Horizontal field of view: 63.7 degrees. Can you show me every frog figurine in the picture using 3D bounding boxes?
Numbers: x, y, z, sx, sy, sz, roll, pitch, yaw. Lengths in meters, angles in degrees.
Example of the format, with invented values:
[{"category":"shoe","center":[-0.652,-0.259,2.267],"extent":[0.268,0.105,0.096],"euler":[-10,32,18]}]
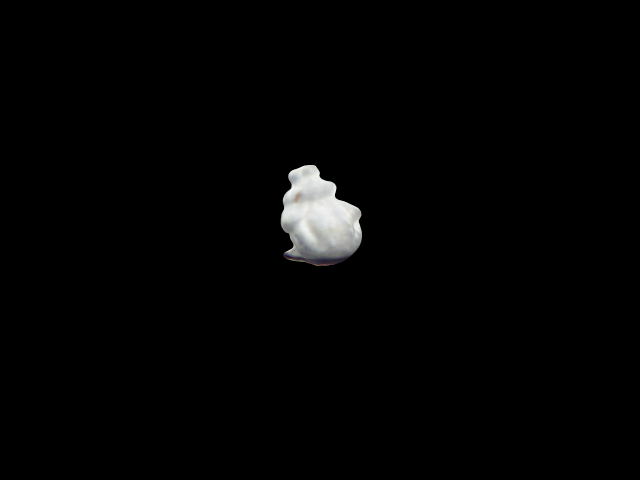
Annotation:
[{"category":"frog figurine","center":[0.003,-0.043,0.850],"extent":[0.137,0.158,0.124],"euler":[-3,13,-11]}]
